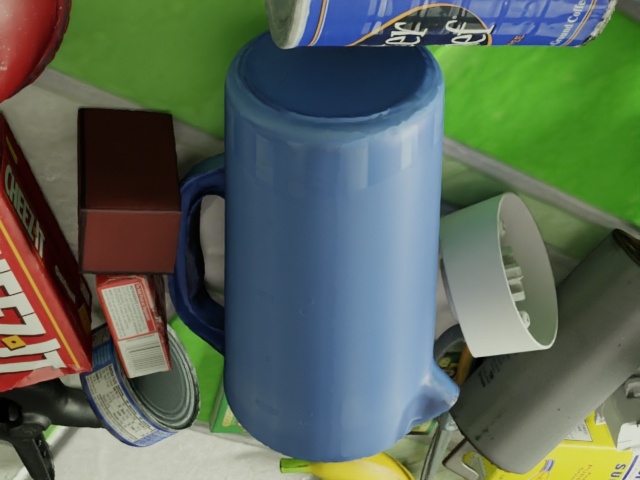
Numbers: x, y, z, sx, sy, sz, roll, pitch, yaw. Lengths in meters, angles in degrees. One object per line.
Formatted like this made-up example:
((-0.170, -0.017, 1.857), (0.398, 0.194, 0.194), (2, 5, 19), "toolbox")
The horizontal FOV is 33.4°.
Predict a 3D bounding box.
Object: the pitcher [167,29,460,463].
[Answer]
((-0.004, 0.001, 0.599), (0.149, 0.145, 0.243), (-14, 135, -15), "pitcher")

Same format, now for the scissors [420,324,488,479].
((0.116, 0.122, 0.808), (0.096, 0.016, 0.202), (-23, 141, -12), "scissors")

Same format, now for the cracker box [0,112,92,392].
((-0.255, 0.031, 0.605), (0.213, 0.072, 0.164), (-13, 138, 0), "cracker box")

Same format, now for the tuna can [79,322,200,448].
((-0.116, 0.089, 0.687), (0.034, 0.086, 0.086), (-27, 135, 19), "tuna can")

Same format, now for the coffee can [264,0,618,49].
((0.050, -0.136, 0.469), (0.140, 0.103, 0.103), (-2, 137, -11), "coffee can")

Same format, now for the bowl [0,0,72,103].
((-0.196, -0.102, 0.488), (0.162, 0.055, 0.162), (-6, 137, -6), "bowl")

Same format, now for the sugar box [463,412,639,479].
((0.215, 0.183, 0.890), (0.176, 0.048, 0.093), (9, 134, -19), "sugar box")

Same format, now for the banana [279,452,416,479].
((0.049, 0.210, 0.892), (0.070, 0.037, 0.197), (-16, 139, 31), "banana")

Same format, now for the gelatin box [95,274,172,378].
((-0.110, 0.025, 0.630), (0.030, 0.073, 0.089), (-10, 137, -3), "gelatin box")

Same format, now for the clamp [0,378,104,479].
((-0.206, 0.124, 0.741), (0.120, 0.039, 0.171), (-40, 134, 21), "clamp")

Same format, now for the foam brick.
((-0.104, -0.026, 0.573), (0.051, 0.078, 0.053), (0, 138, -13), "foam brick")
